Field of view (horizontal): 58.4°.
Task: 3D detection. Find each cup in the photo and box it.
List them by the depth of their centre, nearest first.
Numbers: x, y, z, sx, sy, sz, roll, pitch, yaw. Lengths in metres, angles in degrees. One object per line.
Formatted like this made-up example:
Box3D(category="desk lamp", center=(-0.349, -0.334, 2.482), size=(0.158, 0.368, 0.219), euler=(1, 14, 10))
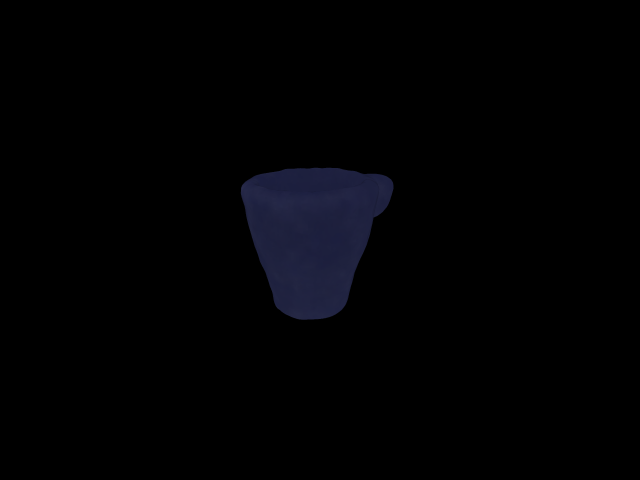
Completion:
Box3D(category="cup", center=(0.004, 0.001, 0.400), size=(0.118, 0.095, 0.091), euler=(-13, 22, -35))
